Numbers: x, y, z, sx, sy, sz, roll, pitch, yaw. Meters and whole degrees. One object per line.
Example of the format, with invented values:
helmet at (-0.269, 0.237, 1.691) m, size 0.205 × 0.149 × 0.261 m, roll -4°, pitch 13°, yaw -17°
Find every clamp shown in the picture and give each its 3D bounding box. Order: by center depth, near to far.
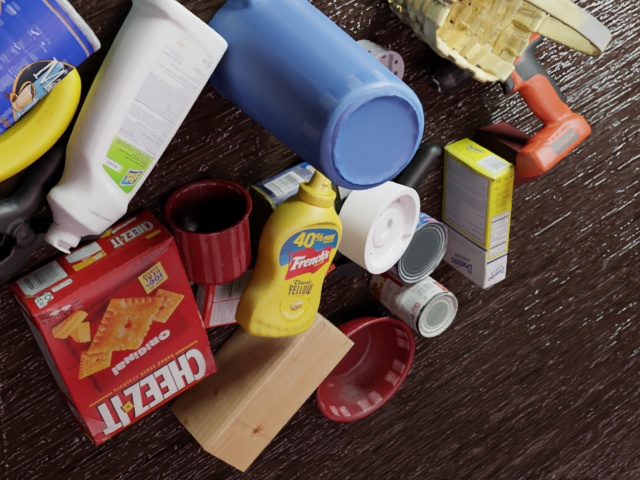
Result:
clamp at (-0.285, -0.008, 1.034) m, size 0.171 × 0.039 × 0.120 m, roll -40°, pitch 131°, yaw -15°
clamp at (0.082, -0.008, 1.339) m, size 0.209 × 0.036 × 0.164 m, roll -36°, pitch 134°, yaw -18°

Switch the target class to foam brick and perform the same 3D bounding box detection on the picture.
foam brick at (0.242, -0.111, 1.373) m, size 0.051 × 0.078 × 0.053 m, roll -16°, pitch 127°, yaw -33°

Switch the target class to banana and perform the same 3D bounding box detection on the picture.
banana at (-0.286, -0.095, 0.978) m, size 0.197 × 0.037 × 0.069 m, roll -45°, pitch 120°, yaw -8°

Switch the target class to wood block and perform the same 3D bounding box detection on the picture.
wood block at (-0.070, 0.164, 1.292) m, size 0.206 × 0.090 × 0.090 m, roll -49°, pitch 138°, yaw -2°

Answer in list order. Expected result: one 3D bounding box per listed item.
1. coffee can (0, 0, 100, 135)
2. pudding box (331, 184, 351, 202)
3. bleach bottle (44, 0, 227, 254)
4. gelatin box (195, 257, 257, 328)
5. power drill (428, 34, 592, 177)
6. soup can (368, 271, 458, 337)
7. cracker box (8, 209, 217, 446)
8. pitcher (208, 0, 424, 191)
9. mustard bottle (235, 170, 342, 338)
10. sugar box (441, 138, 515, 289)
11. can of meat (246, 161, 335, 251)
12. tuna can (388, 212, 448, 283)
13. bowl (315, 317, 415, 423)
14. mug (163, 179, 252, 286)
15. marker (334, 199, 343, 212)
coffee can at (-0.271, -0.155, 0.897) m, size 0.140 × 0.103 × 0.102 m, roll -44°, pitch 137°, yaw -7°
pudding box at (0.039, -0.113, 1.232) m, size 0.090 × 0.039 × 0.113 m, roll -30°, pitch 131°, yaw -20°
bleach bottle at (-0.190, -0.104, 1.004) m, size 0.102 × 0.068 × 0.251 m, roll 32°, pitch 89°, yaw -49°
gelatin box at (-0.100, 0.059, 1.239) m, size 0.089 × 0.030 × 0.073 m, roll -8°, pitch 121°, yaw -36°
power drill at (0.231, -0.172, 1.276) m, size 0.184 × 0.057 × 0.187 m, roll -37°, pitch 105°, yaw -23°
soup can at (0.120, 0.072, 1.377) m, size 0.068 × 0.102 × 0.068 m, roll -21°, pitch 129°, yaw -29°
cracker box at (-0.213, 0.097, 1.140) m, size 0.164 × 0.072 × 0.214 m, roll -30°, pitch 134°, yaw -20°
pitcher at (-0.004, -0.138, 1.027) m, size 0.149 × 0.243 × 0.145 m, roll 14°, pitch 112°, yaw -38°
mustard bottle at (-0.025, 0.012, 1.161) m, size 0.096 × 0.058 × 0.192 m, roll 0°, pitch 118°, yaw -40°
sugar box at (0.201, -0.033, 1.380) m, size 0.048 × 0.093 × 0.176 m, roll -25°, pitch 132°, yaw -25°
can of meat at (-0.031, -0.031, 1.215) m, size 0.083 × 0.058 × 0.102 m, roll -28°, pitch 133°, yaw -25°
tuna can at (0.118, 0.009, 1.328) m, size 0.086 × 0.034 × 0.086 m, roll -25°, pitch 132°, yaw -31°
bowl at (0.047, 0.159, 1.409) m, size 0.161 × 0.055 × 0.162 m, roll -21°, pitch 129°, yaw -28°
mug at (-0.112, -0.013, 1.148) m, size 0.117 × 0.093 × 0.081 m, roll -63°, pitch 159°, yaw -45°
marker at (-0.008, 0.002, 1.283) m, size 0.020 × 0.020 × 0.121 m, roll 18°, pitch 106°, yaw -45°
